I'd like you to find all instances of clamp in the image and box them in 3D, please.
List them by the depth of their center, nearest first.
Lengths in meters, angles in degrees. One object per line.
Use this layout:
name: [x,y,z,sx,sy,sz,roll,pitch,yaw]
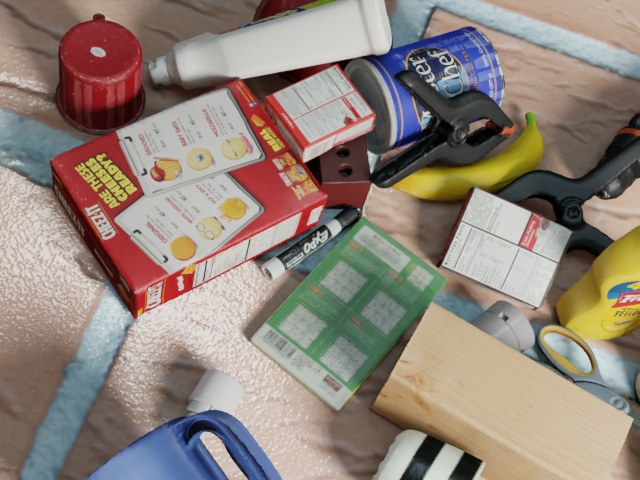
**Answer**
clamp: [0.123,-0.103,1.074,0.171,0.120,0.039,5,30,-37]
clamp: [0.264,-0.017,1.101,0.210,0.036,0.164,-9,83,-1]

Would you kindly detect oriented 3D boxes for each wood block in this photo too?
wood block: [0.162,0.159,0.970,0.206,0.090,0.090,30,60,6]

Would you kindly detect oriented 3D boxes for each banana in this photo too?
banana: [0.169,-0.076,1.134,0.197,0.037,0.070,-23,50,-23]

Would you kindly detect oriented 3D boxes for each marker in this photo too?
marker: [-0.007,0.001,1.063,0.121,0.020,0.020,-35,73,-25]

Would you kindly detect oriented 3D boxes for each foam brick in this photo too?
foam brick: [0.019,-0.077,1.093,0.053,0.051,0.078,-2,62,-12]

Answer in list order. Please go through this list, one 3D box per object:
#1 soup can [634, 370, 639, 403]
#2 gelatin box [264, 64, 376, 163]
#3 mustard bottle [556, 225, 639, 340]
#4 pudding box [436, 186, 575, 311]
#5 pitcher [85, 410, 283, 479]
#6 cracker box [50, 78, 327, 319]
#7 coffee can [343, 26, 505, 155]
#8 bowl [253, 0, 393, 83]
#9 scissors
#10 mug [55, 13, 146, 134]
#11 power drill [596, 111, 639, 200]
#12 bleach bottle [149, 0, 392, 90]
soup can: [0.352,0.128,1.016,0.068,0.102,0.068,5,61,-9]
gelatin box: [0.000,-0.127,1.069,0.089,0.030,0.073,-28,68,-21]
mustard bottle: [0.300,0.032,1.007,0.096,0.192,0.058,-3,62,-13]
pudding box: [0.185,0.009,1.066,0.113,0.039,0.090,24,90,4]
pitcher: [-0.082,0.263,0.837,0.144,0.149,0.243,-33,76,-29]
cracker box: [-0.127,-0.044,1.036,0.213,0.072,0.164,-28,69,-22]
coffee can: [0.108,-0.159,1.125,0.140,0.103,0.103,-20,67,-21]
bowl: [0.008,-0.243,1.181,0.162,0.055,0.162,5,60,-9]
scissors: [0.259,0.161,1.004,0.096,0.016,0.202,-27,54,-14]
mug: [-0.222,-0.178,1.083,0.093,0.082,0.117,1,61,-11]
power drill: [0.405,-0.067,1.161,0.188,0.057,0.184,39,65,10]
bleach bottle: [-0.056,-0.198,1.092,0.251,0.102,0.068,-12,106,10]
